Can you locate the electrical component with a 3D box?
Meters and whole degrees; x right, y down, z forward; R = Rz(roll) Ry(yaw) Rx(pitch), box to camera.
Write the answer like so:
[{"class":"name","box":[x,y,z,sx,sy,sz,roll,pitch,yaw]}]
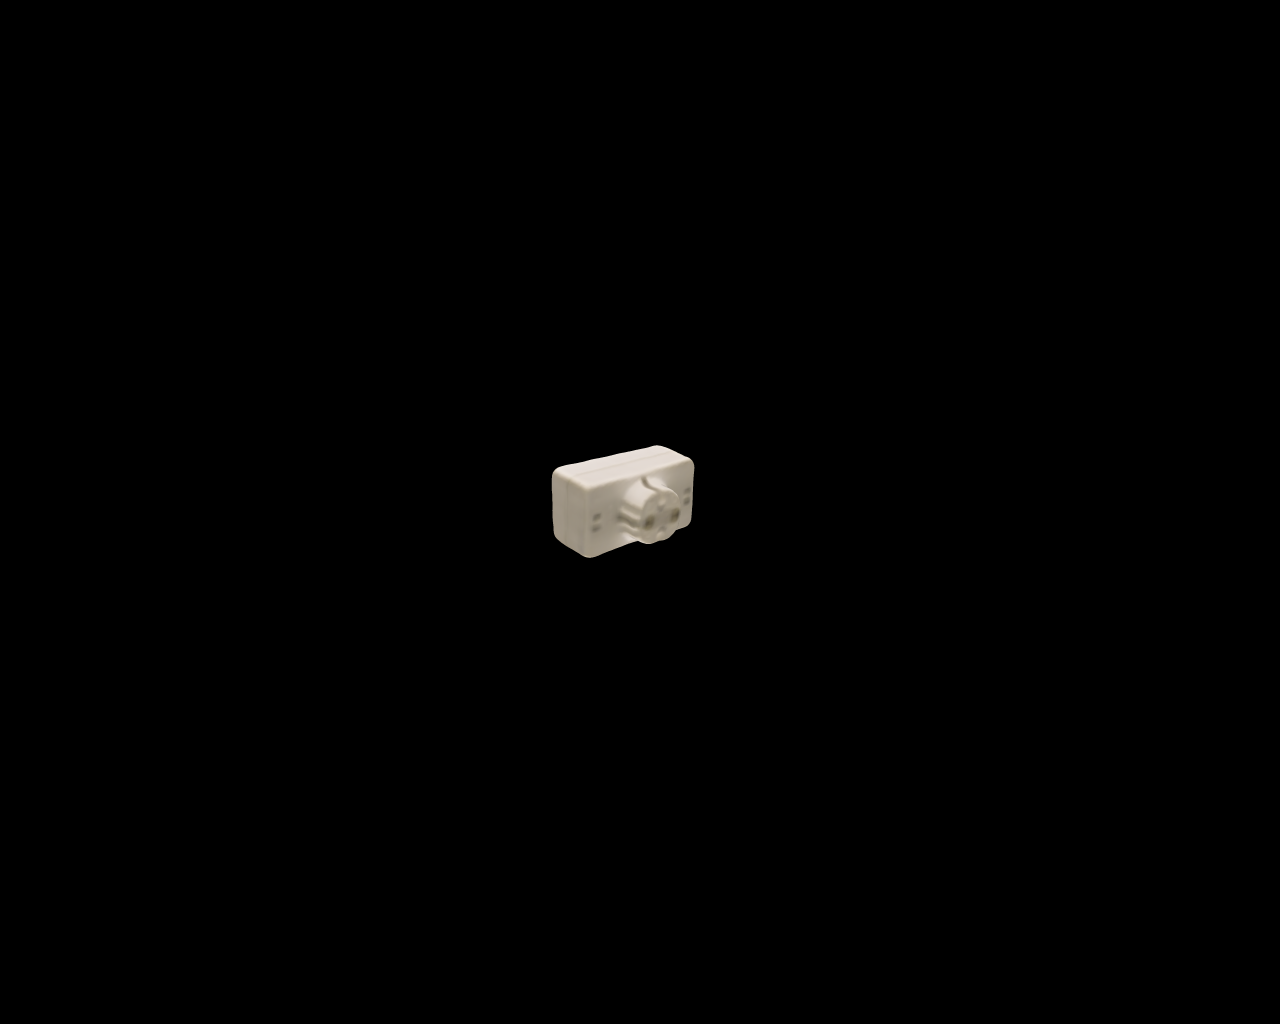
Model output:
[{"class":"electrical component","box":[0.001,-0.003,0.650,0.083,0.047,0.076,-16,27,-34]}]
